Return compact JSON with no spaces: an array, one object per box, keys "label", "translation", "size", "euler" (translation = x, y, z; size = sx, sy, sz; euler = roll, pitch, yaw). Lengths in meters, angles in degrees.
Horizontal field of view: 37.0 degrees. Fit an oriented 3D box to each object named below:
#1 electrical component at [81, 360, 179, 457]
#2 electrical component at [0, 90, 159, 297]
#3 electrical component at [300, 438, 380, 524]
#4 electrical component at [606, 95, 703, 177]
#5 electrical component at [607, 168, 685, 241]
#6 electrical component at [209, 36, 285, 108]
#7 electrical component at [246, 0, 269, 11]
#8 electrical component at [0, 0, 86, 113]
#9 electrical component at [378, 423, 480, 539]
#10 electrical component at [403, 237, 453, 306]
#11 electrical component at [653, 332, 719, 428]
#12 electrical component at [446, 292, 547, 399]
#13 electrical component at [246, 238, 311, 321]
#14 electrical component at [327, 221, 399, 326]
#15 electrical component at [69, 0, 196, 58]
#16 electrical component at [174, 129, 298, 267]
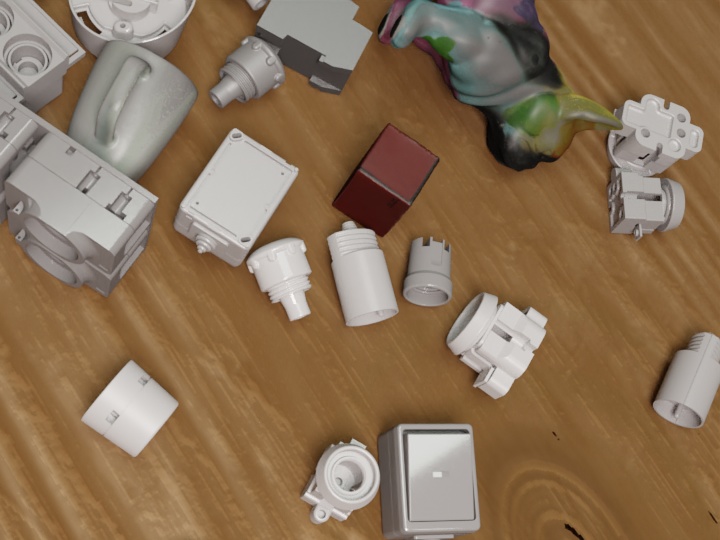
[{"label":"electrical component","translation":[-0.164,0.101,0.774],"size":[0.047,0.055,0.055],"euler":[40,66,-4]},{"label":"electrical component","translation":[-0.245,-0.063,0.778],"size":[0.186,0.105,0.060],"euler":[34,66,-2]},{"label":"electrical component","translation":[-0.013,0.155,0.798],"size":[0.048,0.055,0.066],"euler":[31,66,-4]},{"label":"electrical component","translation":[0.258,-0.117,0.968],"size":[0.078,0.057,0.058],"euler":[19,68,-9]},{"label":"electrical component","translation":[0.254,-0.058,0.954],"size":[0.055,0.048,0.066],"euler":[2,71,-7]},{"label":"electrical component","translation":[-0.096,-0.159,0.888],"size":[0.062,0.048,0.048],"euler":[-42,87,-17]},{"label":"electrical component","translation":[-0.102,-0.251,0.918],"size":[0.043,0.043,0.062],"euler":[-34,85,-23]},{"label":"electrical component","translation":[-0.285,-0.180,0.830],"size":[0.121,0.063,0.079],"euler":[44,66,2]},{"label":"electrical component","translation":[0.053,0.165,0.810],"size":[0.062,0.061,0.096],"euler":[2,71,-15]},{"label":"electrical component","translation":[0.057,0.001,0.880],"size":[0.040,0.040,0.046],"euler":[12,63,-12]},{"label":"electrical component","translation":[0.284,0.088,0.913],"size":[0.043,0.043,0.081],"euler":[32,66,-4]},{"label":"electrical component","translation":[0.107,0.055,0.866],"size":[0.057,0.058,0.078],"euler":[36,66,-5]},{"label":"electrical component","translation":[-0.058,0.009,0.842],"size":[0.048,0.048,0.062],"euler":[-20,85,-21]},{"label":"electrical component","translation":[0.000,0.000,0.861],"size":[0.043,0.043,0.081],"euler":[-9,74,-19]},{"label":"electrical component","translation":[-0.185,-0.216,0.870],"size":[0.099,0.064,0.099],"euler":[5,70,-14]},{"label":"electrical component","translation":[-0.101,-0.049,0.839],"size":[0.062,0.061,0.096],"euler":[33,68,-5]}]
